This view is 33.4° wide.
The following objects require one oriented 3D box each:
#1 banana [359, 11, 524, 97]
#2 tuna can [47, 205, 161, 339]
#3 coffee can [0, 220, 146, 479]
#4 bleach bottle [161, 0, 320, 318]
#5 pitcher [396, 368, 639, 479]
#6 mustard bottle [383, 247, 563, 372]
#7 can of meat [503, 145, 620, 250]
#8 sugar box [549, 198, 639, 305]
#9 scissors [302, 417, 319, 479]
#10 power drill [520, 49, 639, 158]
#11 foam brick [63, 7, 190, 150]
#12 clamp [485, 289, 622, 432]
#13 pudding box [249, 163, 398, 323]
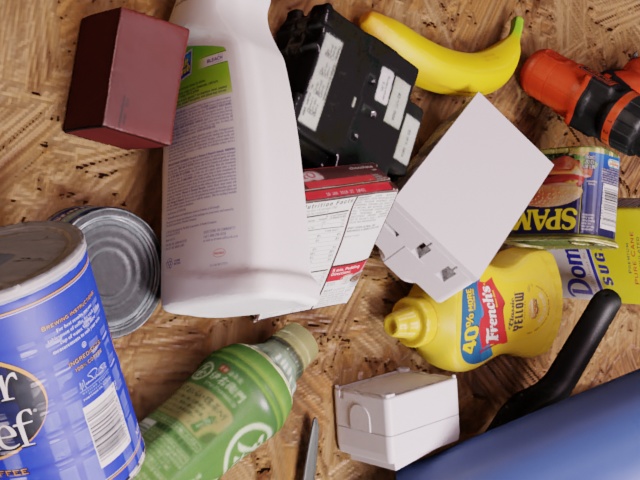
[{"bbox_3d":[0.108,-0.153,0.894,0.197,0.037,0.069,-8,79,-42],"label":"banana"},{"bbox_3d":[-0.141,0.021,0.677,0.085,0.034,0.086,-2,93,-42],"label":"tuna can"},{"bbox_3d":[-0.164,0.073,0.599,0.102,0.103,0.140,-30,119,-37],"label":"coffee can"},{"bbox_3d":[-0.055,-0.079,0.690,0.068,0.103,0.251,14,71,-53],"label":"bleach bottle"},{"bbox_3d":[0.193,0.192,0.837,0.243,0.149,0.145,-27,111,8],"label":"pitcher"},{"bbox_3d":[0.126,0.060,0.900,0.191,0.058,0.096,-5,101,-41],"label":"mustard bottle"},{"bbox_3d":[0.215,-0.036,0.947,0.057,0.102,0.084,10,83,-41],"label":"can of meat"},{"bbox_3d":[0.283,0.010,0.958,0.048,0.177,0.093,-22,105,-42],"label":"sugar box"},{"bbox_3d":[-0.003,0.245,0.820,0.096,0.016,0.201,29,73,-40],"label":"scissors"},{"bbox_3d":[0.299,-0.121,0.981,0.187,0.185,0.057,-9,131,-48],"label":"power drill"},{"bbox_3d":[-0.123,-0.101,0.678,0.052,0.051,0.078,14,82,-40],"label":"foam brick"},{"bbox_3d":[0.211,0.161,0.976,0.209,0.036,0.164,-43,138,-18],"label":"clamp"},{"bbox_3d":[-0.005,0.001,0.755,0.089,0.039,0.114,-8,133,-37],"label":"pudding box"}]
